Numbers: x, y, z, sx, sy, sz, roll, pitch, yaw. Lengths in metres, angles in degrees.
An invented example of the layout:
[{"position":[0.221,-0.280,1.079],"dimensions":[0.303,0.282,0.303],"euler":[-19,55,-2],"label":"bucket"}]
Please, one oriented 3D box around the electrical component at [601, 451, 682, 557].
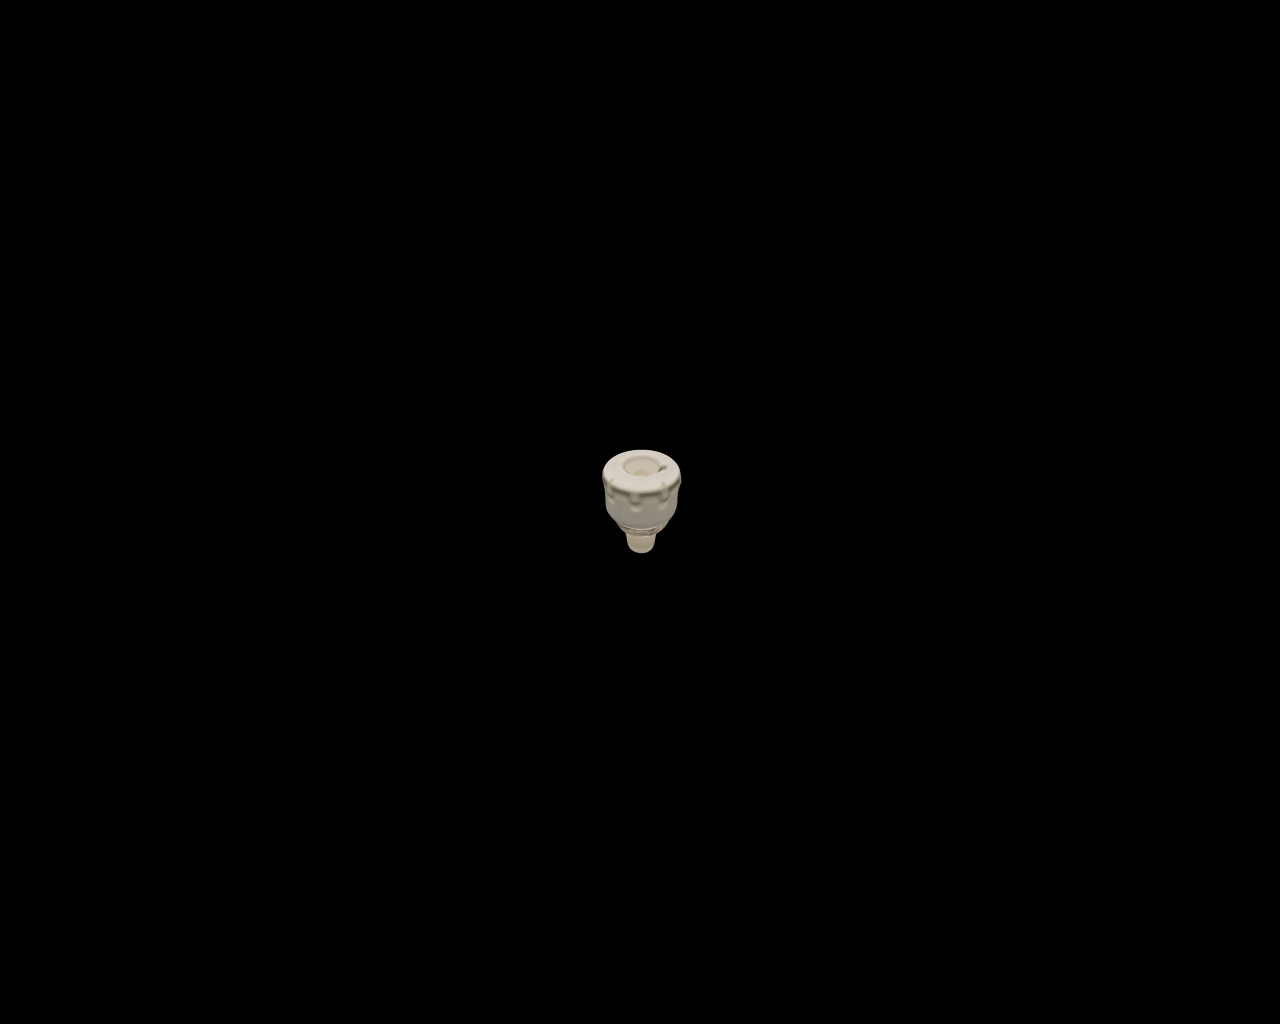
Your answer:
[{"position":[0.001,-0.003,0.650],"dimensions":[0.048,0.062,0.048],"euler":[0,33,0],"label":"electrical component"}]
